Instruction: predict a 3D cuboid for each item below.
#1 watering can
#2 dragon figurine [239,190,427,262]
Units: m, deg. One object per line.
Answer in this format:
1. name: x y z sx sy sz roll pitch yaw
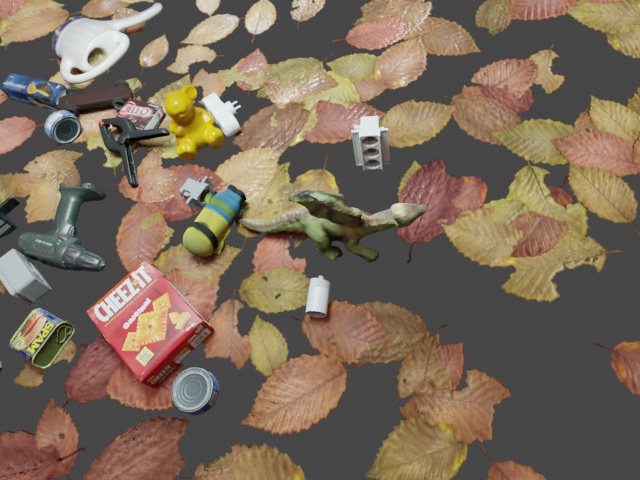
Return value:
1. watering can: -0.631 -0.590 1.496 0.226 0.102 0.352 29 71 23
2. dragon figurine: 0.003 -0.052 1.031 0.410 0.238 0.124 4 69 9
